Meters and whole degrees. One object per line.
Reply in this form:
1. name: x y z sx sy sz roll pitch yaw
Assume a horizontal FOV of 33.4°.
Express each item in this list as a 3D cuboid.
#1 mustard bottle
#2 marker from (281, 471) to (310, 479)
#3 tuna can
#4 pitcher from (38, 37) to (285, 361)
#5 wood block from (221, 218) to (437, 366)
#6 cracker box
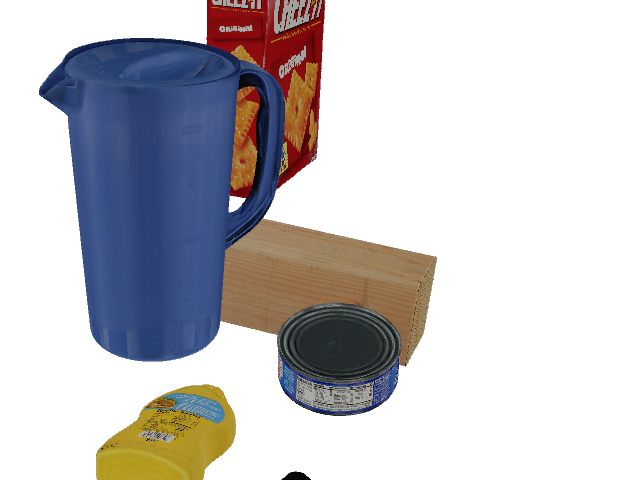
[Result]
1. mustard bottle: -0.136 0.189 1.047 0.096 0.058 0.191 7 18 15
2. marker: -0.040 0.143 0.519 0.020 0.020 0.120 0 14 33
3. tuna can: 0.013 0.082 0.739 0.086 0.034 0.086 1 33 -1
4. pitcher: -0.122 -0.032 0.848 0.149 0.243 0.144 12 27 18
5. wood block: 0.003 0.049 1.082 0.206 0.091 0.090 13 22 14
6. cracker box: -0.051 -0.166 1.064 0.072 0.214 0.164 10 22 17
